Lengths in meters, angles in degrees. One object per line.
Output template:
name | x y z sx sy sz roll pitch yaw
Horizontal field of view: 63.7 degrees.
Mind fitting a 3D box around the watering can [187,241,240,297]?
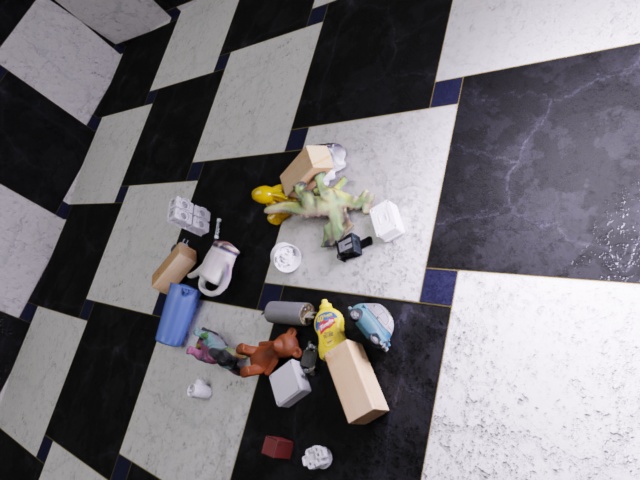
watering can | -0.436 0.103 2.080 0.349 0.103 0.226 16 79 54

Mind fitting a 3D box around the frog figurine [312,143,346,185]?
frog figurine | 0.034 -0.275 1.888 0.137 0.124 0.158 4 107 34

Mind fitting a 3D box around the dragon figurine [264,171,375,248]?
dragon figurine | 0.005 -0.089 1.776 0.407 0.121 0.247 -26 67 19
